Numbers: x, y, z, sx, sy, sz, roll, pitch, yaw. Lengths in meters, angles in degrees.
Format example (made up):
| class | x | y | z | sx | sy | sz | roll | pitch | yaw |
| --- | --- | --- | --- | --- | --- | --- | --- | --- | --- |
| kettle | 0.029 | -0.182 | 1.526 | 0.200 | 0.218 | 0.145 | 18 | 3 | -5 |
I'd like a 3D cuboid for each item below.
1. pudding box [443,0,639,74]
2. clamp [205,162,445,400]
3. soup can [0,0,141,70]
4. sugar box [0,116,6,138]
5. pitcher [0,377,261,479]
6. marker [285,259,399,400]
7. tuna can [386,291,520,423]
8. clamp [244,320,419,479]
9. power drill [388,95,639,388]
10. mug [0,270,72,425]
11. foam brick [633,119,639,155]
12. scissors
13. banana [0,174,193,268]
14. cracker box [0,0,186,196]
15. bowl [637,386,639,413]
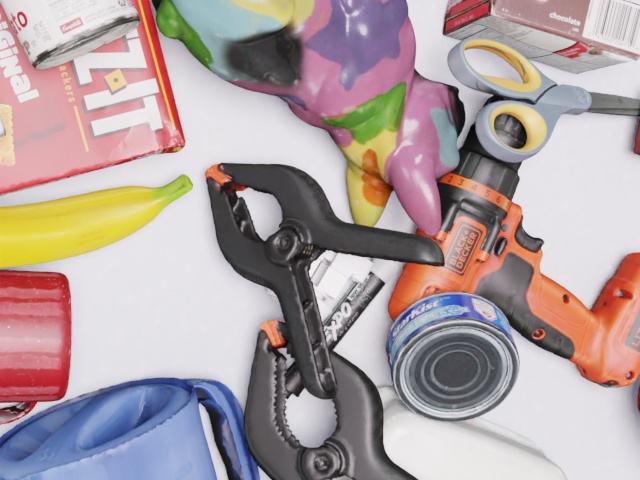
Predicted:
| class | x | y | z | sx | sy | sz | roll | pitch | yaw |
| --- | --- | --- | --- | --- | --- | --- | --- | --- | --- |
| pudding box | 0.151 | -0.147 | 0.720 | 0.113 | 0.090 | 0.039 | 15 | 90 | -14 |
| clamp | -0.004 | 0.001 | 0.675 | 0.120 | 0.039 | 0.171 | -41 | 69 | 8 |
| soup can | -0.150 | -0.154 | 0.591 | 0.068 | 0.068 | 0.102 | -26 | 98 | -10 |
| sugar box | -0.247 | -0.124 | 0.580 | 0.093 | 0.048 | 0.176 | -21 | 100 | -12 |
| pitcher | -0.102 | 0.214 | 0.681 | 0.149 | 0.145 | 0.243 | -16 | 102 | 1 |
| marker | 0.011 | 0.061 | 0.741 | 0.020 | 0.020 | 0.121 | 39 | 85 | -13 |
| tuna can | 0.088 | 0.078 | 0.705 | 0.086 | 0.034 | 0.086 | -1 | 119 | -2 |
| clamp | 0.000 | 0.154 | 0.693 | 0.164 | 0.036 | 0.210 | -32 | 73 | 7 |
| power drill | 0.160 | 0.009 | 0.754 | 0.187 | 0.057 | 0.184 | 26 | 90 | -12 |
| mug | -0.200 | 0.070 | 0.664 | 0.081 | 0.093 | 0.117 | 2 | 120 | -18 |
| foam brick | 0.273 | -0.076 | 0.763 | 0.078 | 0.053 | 0.051 | 14 | 92 | -32 |
| scissors | 0.170 | -0.081 | 0.727 | 0.201 | 0.016 | 0.096 | 17 | 61 | -28 |
| banana | -0.174 | -0.012 | 0.650 | 0.197 | 0.070 | 0.037 | -14 | 62 | -42 |
| cracker box | -0.206 | -0.108 | 0.651 | 0.213 | 0.072 | 0.164 | -16 | 97 | -12 |
| bowl | 0.273 | 0.094 | 0.761 | 0.161 | 0.055 | 0.162 | -33 | 136 | -39 |
